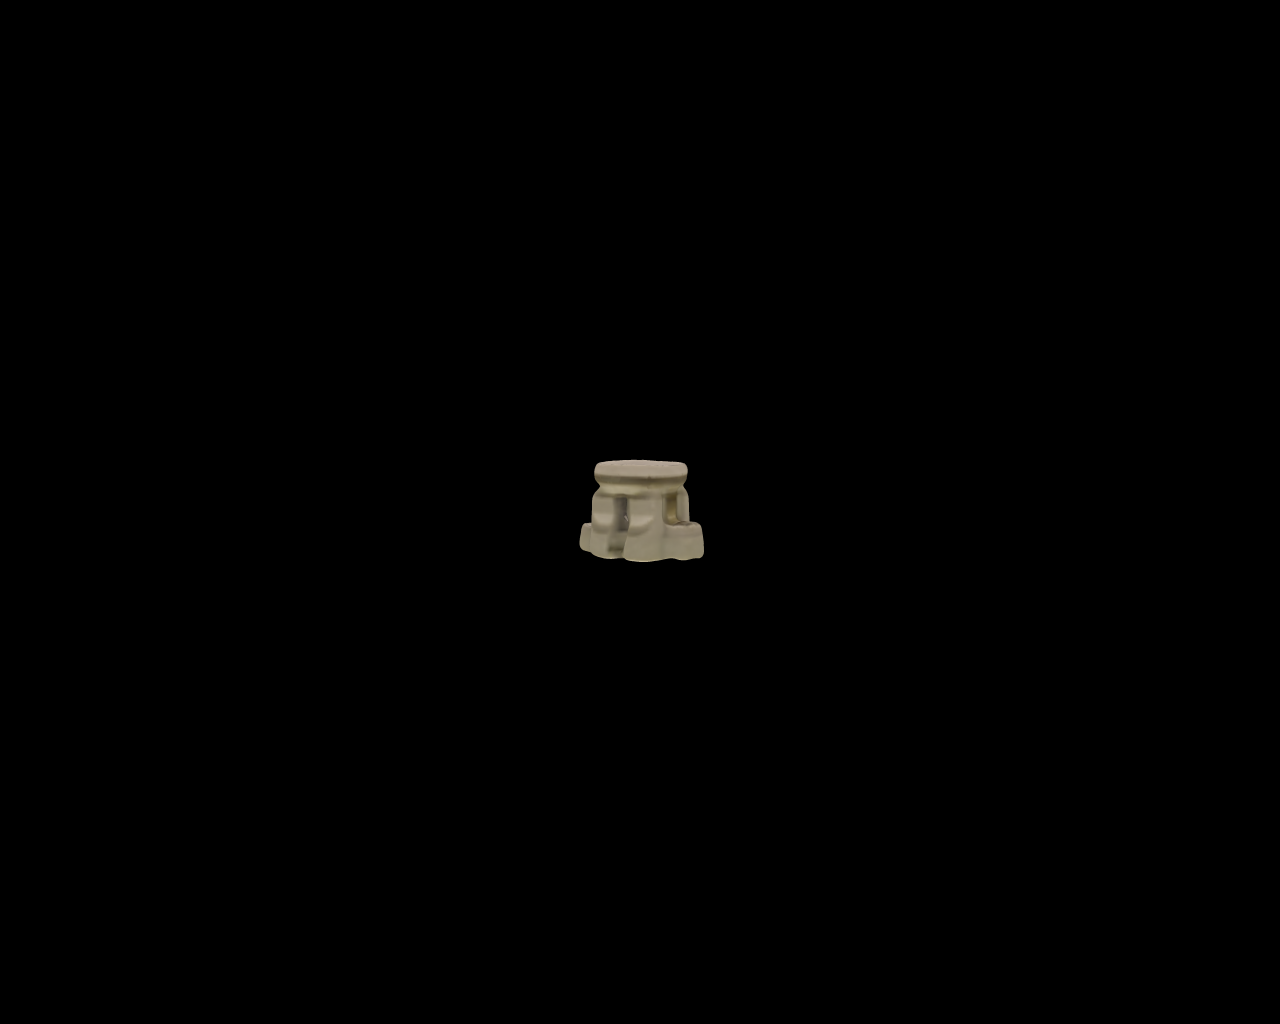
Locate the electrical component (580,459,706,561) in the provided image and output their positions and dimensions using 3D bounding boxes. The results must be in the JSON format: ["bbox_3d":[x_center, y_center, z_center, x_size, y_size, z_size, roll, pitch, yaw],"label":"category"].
[{"bbox_3d":[0.001,-0.003,0.650,0.078,0.057,0.058,4,6,33],"label":"electrical component"}]
